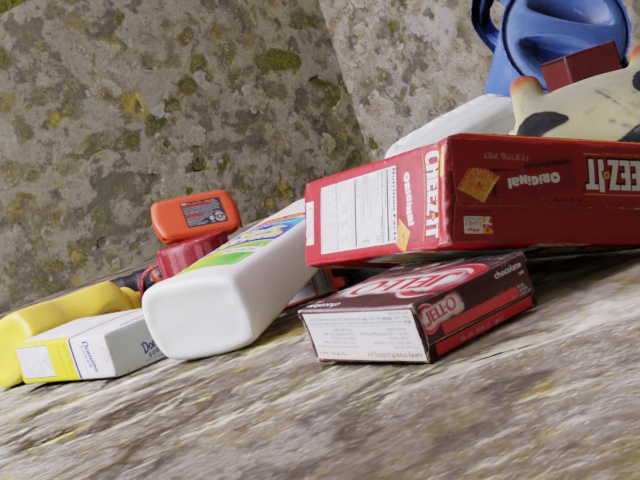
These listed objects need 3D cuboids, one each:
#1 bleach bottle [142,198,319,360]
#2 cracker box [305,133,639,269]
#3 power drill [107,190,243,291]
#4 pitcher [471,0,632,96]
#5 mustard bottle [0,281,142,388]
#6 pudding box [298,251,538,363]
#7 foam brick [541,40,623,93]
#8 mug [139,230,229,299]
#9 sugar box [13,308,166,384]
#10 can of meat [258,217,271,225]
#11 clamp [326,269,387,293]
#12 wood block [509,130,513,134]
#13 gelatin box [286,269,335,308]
[{"bbox_3d":[-0.047,0.018,0.932,0.103,0.068,0.250,-13,15,27],"label":"bleach bottle"},{"bbox_3d":[0.103,-0.022,0.722,0.164,0.072,0.214,0,-5,-23],"label":"cracker box"},{"bbox_3d":[-0.179,0.020,1.294,0.184,0.057,0.188,-14,-25,-25],"label":"power drill"},{"bbox_3d":[0.245,-0.201,1.196,0.145,0.149,0.243,-7,-9,0],"label":"pitcher"},{"bbox_3d":[-0.255,0.089,1.127,0.191,0.058,0.096,-22,-27,-51],"label":"mustard bottle"},{"bbox_3d":[0.056,0.040,0.625,0.089,0.039,0.114,-21,5,-34],"label":"pudding box"},{"bbox_3d":[0.254,-0.156,1.027,0.053,0.051,0.078,-19,5,-3],"label":"foam brick"},{"bbox_3d":[-0.142,0.042,1.175,0.117,0.081,0.093,-18,4,-1],"label":"mug"},{"bbox_3d":[-0.198,0.096,0.976,0.093,0.048,0.177,-22,9,-40],"label":"sugar box"},{"bbox_3d":[-0.007,0.001,1.105,0.101,0.057,0.084,-13,15,-31],"label":"can of meat"},{"bbox_3d":[0.092,0.006,0.933,0.171,0.039,0.120,-25,1,-11],"label":"clamp"},{"bbox_3d":[0.304,-0.100,1.046,0.207,0.090,0.090,-14,7,45],"label":"wood block"},{"bbox_3d":[-0.011,0.038,1.011,0.089,0.030,0.073,-18,4,3],"label":"gelatin box"}]
